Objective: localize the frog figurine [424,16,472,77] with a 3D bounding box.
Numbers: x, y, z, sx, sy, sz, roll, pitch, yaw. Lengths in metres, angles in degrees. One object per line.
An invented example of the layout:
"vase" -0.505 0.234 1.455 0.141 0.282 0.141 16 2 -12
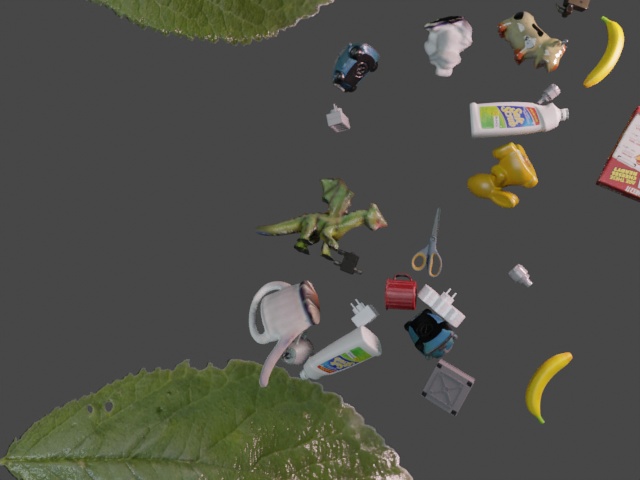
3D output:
"frog figurine" 0.374 -0.562 1.497 0.137 0.125 0.156 -10 118 10

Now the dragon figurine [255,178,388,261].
"dragon figurine" 0.005 -0.079 1.573 0.412 0.120 0.246 17 72 26

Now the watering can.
"watering can" -0.100 0.246 1.499 0.224 0.102 0.356 -23 43 8
